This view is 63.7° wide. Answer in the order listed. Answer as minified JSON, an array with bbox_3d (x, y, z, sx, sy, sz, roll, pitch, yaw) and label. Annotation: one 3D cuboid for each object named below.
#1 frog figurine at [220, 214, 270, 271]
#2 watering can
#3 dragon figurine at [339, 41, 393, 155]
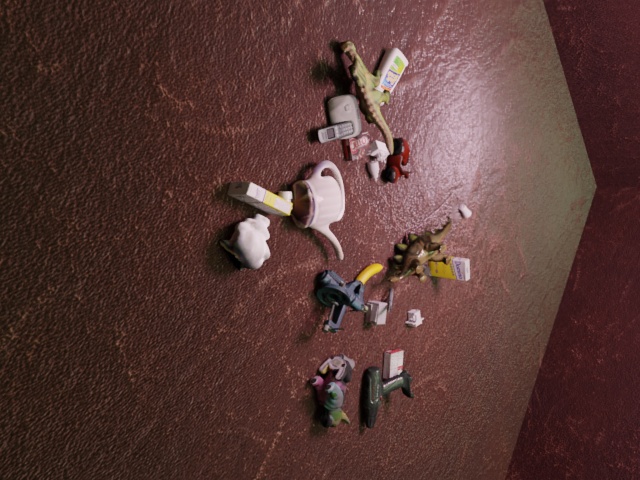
[{"bbox_3d":[-0.191,0.002,1.483,0.161,0.122,0.136,-44,105,-21],"label":"frog figurine"},{"bbox_3d":[0.005,-0.085,1.689,0.226,0.104,0.345,-12,102,-45],"label":"watering can"},{"bbox_3d":[0.150,-0.496,1.725,0.241,0.121,0.417,21,47,-60],"label":"dragon figurine"}]
